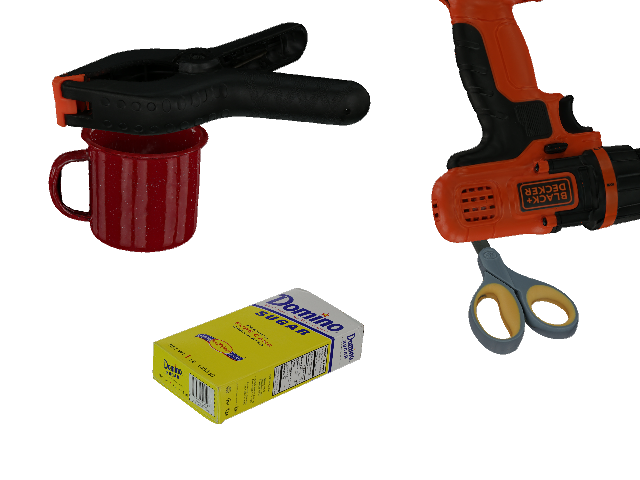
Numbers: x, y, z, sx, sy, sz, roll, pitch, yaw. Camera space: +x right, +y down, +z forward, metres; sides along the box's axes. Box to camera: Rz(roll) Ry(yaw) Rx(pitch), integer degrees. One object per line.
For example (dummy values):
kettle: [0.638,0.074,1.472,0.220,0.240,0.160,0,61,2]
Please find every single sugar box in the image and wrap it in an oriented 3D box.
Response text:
sugar box: [-0.054,0.099,0.965,0.175,0.048,0.093,-22,38,-39]

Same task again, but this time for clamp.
clamp: [-0.066,-0.095,0.617,0.171,0.039,0.120,-3,25,-11]

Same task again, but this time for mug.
mug: [-0.144,-0.042,0.799,0.117,0.081,0.093,-6,28,-22]

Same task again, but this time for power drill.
power drill: [0.152,-0.098,0.679,0.184,0.187,0.057,-9,-2,-4]

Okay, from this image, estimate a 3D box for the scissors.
scissors: [0.163,0.023,0.903,0.096,0.016,0.201,4,39,3]
